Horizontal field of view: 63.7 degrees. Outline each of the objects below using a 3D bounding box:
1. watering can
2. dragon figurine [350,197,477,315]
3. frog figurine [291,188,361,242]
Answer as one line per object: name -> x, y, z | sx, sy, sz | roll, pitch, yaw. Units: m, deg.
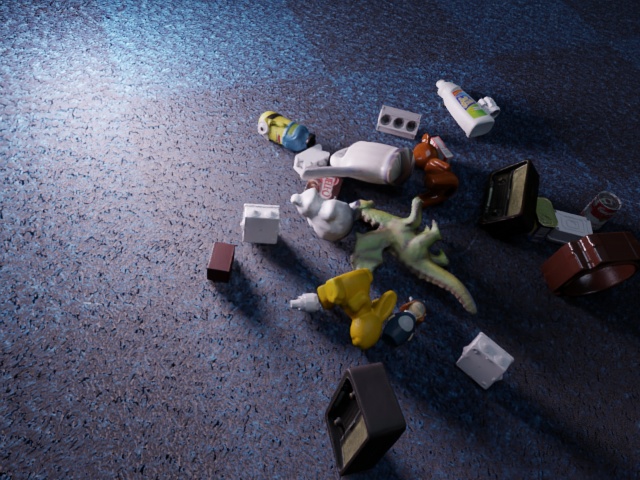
watering can -> 0.119, -0.200, 1.397 | 0.225, 0.102, 0.353 | 15, 30, 29
dragon figurine -> 0.197, 0.039, 1.295 | 0.243, 0.119, 0.419 | -19, 57, -5
frog figurine -> 0.004, -0.065, 1.282 | 0.159, 0.137, 0.124 | 15, 80, -25
